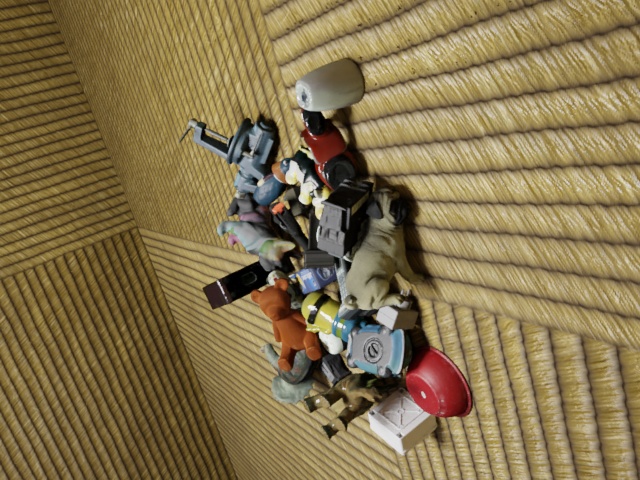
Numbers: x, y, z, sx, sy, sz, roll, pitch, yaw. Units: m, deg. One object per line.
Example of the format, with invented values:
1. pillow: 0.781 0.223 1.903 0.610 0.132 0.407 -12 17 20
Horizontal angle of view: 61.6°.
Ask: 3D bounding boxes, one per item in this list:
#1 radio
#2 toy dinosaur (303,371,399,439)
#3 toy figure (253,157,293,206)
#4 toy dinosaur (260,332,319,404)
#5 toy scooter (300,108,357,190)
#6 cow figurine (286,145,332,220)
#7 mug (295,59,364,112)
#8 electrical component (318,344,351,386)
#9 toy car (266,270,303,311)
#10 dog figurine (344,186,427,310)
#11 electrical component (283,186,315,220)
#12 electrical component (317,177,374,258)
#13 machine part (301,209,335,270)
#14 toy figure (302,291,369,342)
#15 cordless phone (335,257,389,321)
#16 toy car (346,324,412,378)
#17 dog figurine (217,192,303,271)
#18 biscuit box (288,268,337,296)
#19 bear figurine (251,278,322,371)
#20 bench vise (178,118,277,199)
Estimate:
1. radio: -0.193 0.105 1.466 0.073 0.229 0.131 63 150 -1
2. toy dinosaur: 0.071 0.368 1.251 0.105 0.198 0.471 61 158 10
3. toy figure: -0.097 -0.142 1.242 0.154 0.064 0.058 -44 66 30
4. toy dinosaur: -0.060 0.326 1.487 0.192 0.131 0.404 61 150 24
5. toy scooter: 0.008 -0.182 1.047 0.183 0.075 0.135 62 178 -22
6. cow figurine: -0.006 -0.121 1.124 0.167 0.068 0.098 56 145 33
7. mug: 0.005 -0.272 0.949 0.110 0.107 0.080 39 142 36
8. electrical component: 0.028 0.332 1.461 0.119 0.048 0.074 54 150 17
9. toy car: -0.085 0.141 1.436 0.074 0.056 0.201 57 -179 30
10. dog figurine: 0.094 0.015 0.969 0.121 0.172 0.190 8 127 45
11. electrical component: -0.044 -0.086 1.250 0.102 0.045 0.078 -34 76 62
12. electrical component: 0.047 -0.034 0.988 0.058 0.115 0.134 22 128 24
13. machine part: -0.002 -0.004 1.192 0.039 0.084 0.138 27 -116 -80
14. toy figure: 0.041 0.180 1.243 0.180 0.082 0.089 20 114 30
15. cordless phone: 0.076 0.068 1.146 0.146 0.089 0.184 124 136 -59
16. toy car: 0.135 0.233 1.126 0.162 0.103 0.109 -9 69 47
17. dog figurine: -0.142 -0.021 1.415 0.219 0.191 0.108 18 158 19
18. biscuit box: -0.016 0.089 1.298 0.059 0.063 0.202 63 160 3
19. bear figurine: -0.084 0.200 1.310 0.195 0.120 0.132 59 -164 -29
20. bench vise: -0.212 -0.215 1.307 0.241 0.129 0.223 26 138 -2
